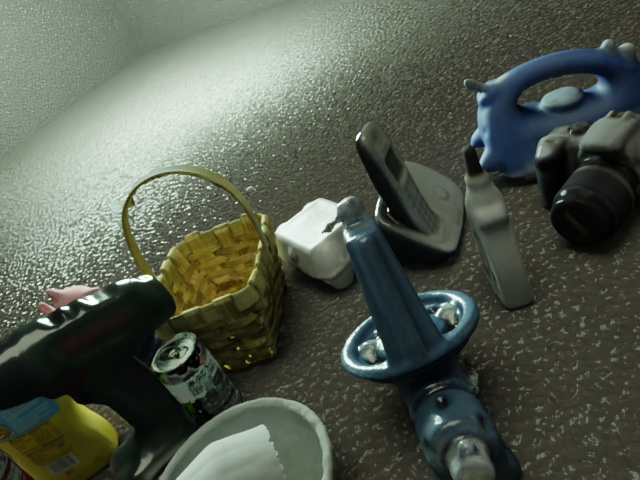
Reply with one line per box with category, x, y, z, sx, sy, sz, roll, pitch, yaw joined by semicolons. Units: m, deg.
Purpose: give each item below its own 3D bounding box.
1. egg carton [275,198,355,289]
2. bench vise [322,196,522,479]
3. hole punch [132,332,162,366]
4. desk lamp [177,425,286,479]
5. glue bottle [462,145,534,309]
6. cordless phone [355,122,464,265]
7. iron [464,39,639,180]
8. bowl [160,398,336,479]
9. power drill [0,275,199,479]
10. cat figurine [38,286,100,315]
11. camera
egg carton;0.007;0.003;0.754;0.107;0.069;0.149;-40;33;-19
bench vise;0.082;0.076;0.438;0.121;0.220;0.206;-34;31;-12
hole punch;-0.277;0.131;0.761;0.101;0.091;0.108;-15;33;20
desk lamp;-0.070;0.232;0.328;0.203;0.214;0.117;-31;31;-7
glue bottle;0.166;-0.017;0.558;0.037;0.173;0.078;-22;31;9
cordless phone;0.103;-0.074;0.681;0.094;0.185;0.147;-11;34;25
iron;0.311;-0.178;0.718;0.258;0.142;0.118;-18;32;16
bowl;-0.053;0.219;0.471;0.167;0.075;0.167;-20;31;13
power drill;-0.223;0.153;0.571;0.230;0.209;0.075;-43;34;-24
cat figurine;-0.359;0.108;0.834;0.127;0.118;0.067;-6;37;32
camera;0.287;-0.068;0.611;0.137;0.101;0.142;-44;34;-25
